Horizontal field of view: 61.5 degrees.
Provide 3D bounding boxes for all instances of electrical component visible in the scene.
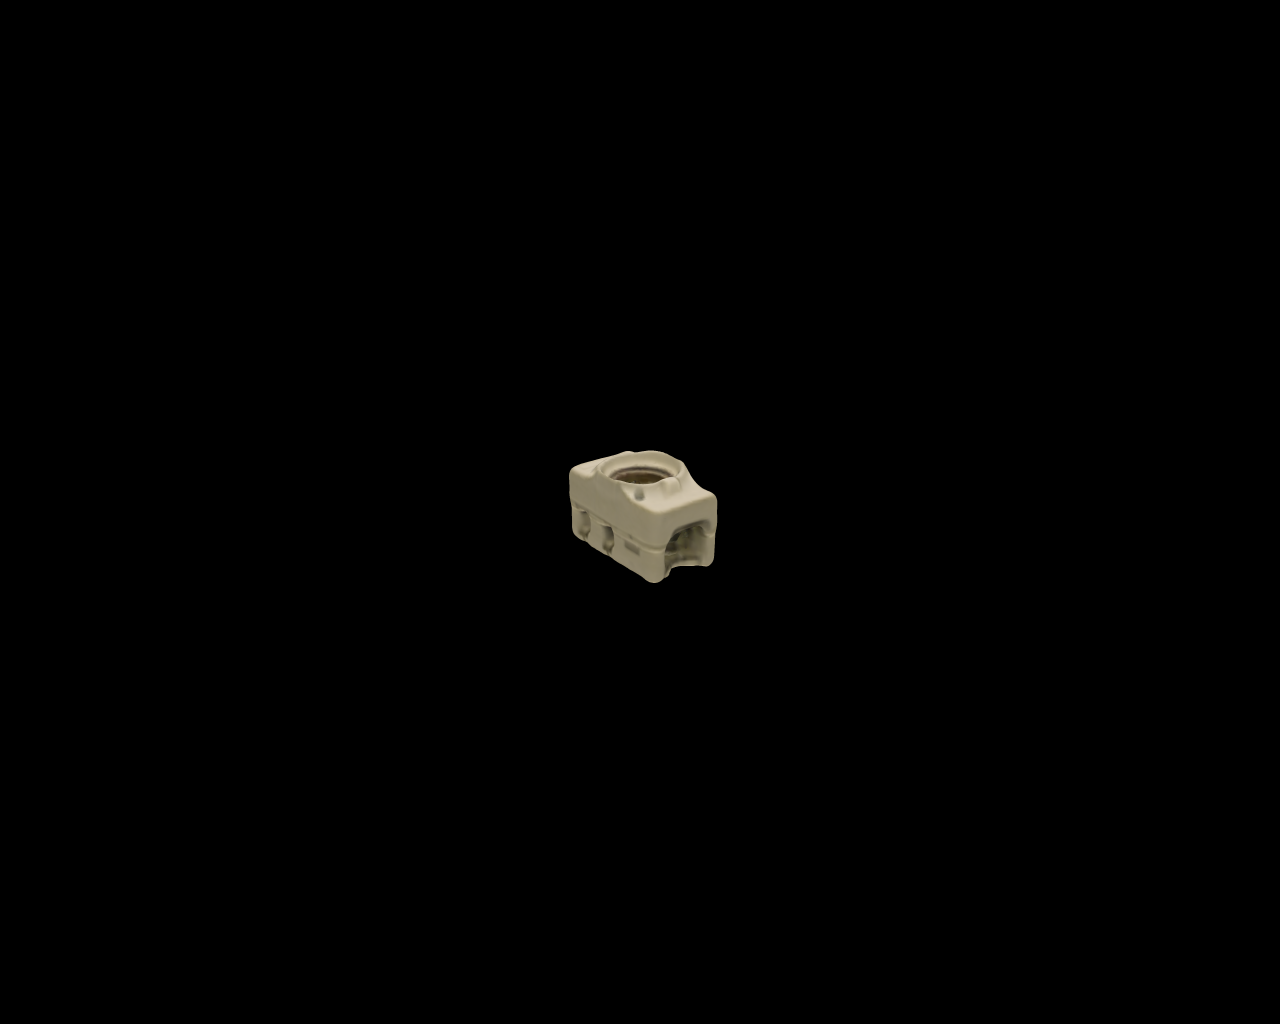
[{"bbox_3d":[0.001,-0.003,0.650,0.050,0.055,0.089,-17,29,-32],"label":"electrical component"}]
